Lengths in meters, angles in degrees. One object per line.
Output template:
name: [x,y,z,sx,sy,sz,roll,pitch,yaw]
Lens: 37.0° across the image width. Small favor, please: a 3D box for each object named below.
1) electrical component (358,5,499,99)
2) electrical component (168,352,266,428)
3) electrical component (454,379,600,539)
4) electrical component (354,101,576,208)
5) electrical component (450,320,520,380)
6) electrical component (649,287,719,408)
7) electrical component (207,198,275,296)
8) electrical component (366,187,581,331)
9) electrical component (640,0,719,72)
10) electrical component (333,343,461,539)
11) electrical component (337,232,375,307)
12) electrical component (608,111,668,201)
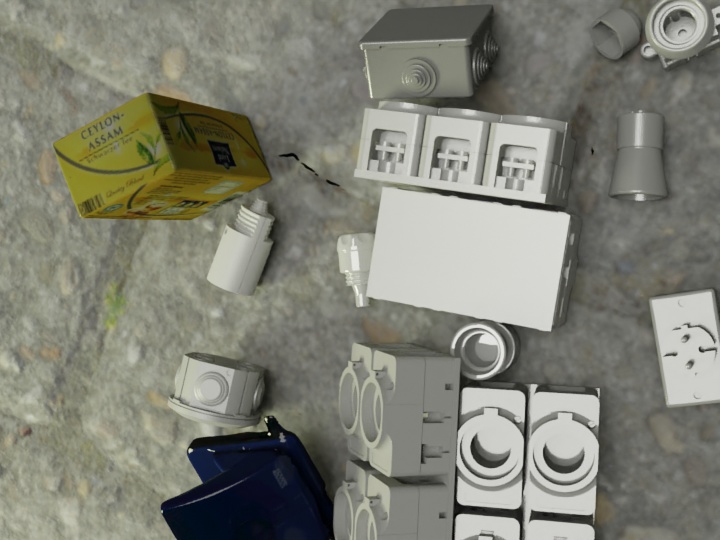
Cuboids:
electrical component: [0.055,-0.170,0.843,0.100,0.099,0.048,2,120,19]
electrical component: [-0.121,0.103,0.924,0.080,0.080,0.051,13,91,20]
electrical component: [0.128,0.184,0.831,0.105,0.060,0.186,2,91,12]
electrical component: [0.084,-0.091,0.837,0.150,0.089,0.061,10,94,21]
electrical component: [0.100,0.062,0.851,0.045,0.055,0.045,0,91,21]
electrical component: [0.241,0.058,0.786,0.047,0.076,0.083,-10,87,21]
electrical component: [-0.099,-0.023,0.932,0.043,0.043,0.081,25,99,19]
electrical component: [0.091,-0.010,0.850,0.150,0.062,0.089,10,94,21]
electrical component: [0.238,-0.177,0.795,0.066,0.055,0.048,-24,82,20]
electrical component: [0.026,0.155,0.847,0.060,0.105,0.186,2,92,-19]
electrical component: [0.000,0.000,0.900,0.035,0.035,0.061,-5,92,21]
electrical component: [0.212,-0.087,0.815,0.044,0.044,0.065,2,87,21]
